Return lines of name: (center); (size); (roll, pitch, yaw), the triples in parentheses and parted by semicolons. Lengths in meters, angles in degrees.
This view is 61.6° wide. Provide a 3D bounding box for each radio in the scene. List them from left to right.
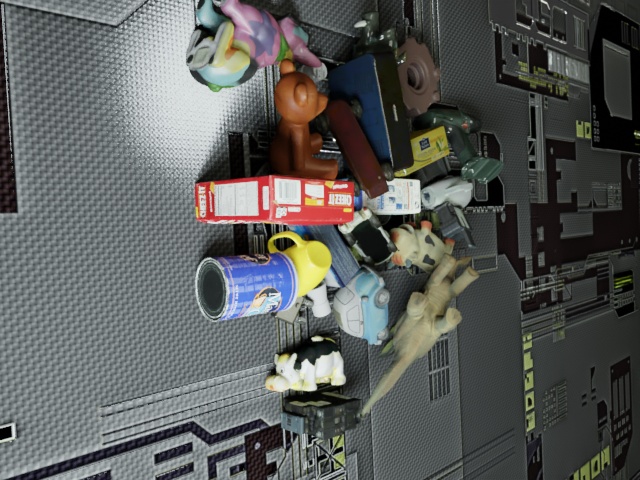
radio: (0.099, -0.244, 1.072); (0.073, 0.131, 0.229); (-19, 101, -42)

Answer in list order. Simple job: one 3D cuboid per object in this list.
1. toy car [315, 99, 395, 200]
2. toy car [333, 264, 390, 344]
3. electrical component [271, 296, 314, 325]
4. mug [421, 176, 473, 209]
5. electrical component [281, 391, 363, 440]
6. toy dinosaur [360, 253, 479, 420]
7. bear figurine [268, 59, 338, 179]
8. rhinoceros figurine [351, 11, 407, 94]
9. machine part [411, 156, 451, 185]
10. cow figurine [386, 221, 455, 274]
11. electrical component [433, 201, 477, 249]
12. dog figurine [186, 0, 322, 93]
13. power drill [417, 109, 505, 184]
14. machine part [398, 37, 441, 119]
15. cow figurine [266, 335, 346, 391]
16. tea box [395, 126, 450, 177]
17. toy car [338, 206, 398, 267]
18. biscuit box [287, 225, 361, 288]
toy car: (0.066, -0.171, 1.017); (0.089, 0.053, 0.202); (-27, 87, -11)
toy car: (0.077, 0.135, 1.080); (0.103, 0.109, 0.161); (-10, 113, -17)
electrical component: (-0.058, 0.120, 0.992); (0.094, 0.021, 0.063); (28, 80, -26)
mug: (0.301, -0.108, 1.273); (0.107, 0.110, 0.080); (-13, 92, -30)
electrical component: (-0.004, 0.319, 0.985); (0.134, 0.115, 0.058); (2, 84, -41)
toy dinosaur: (0.207, 0.179, 1.114); (0.105, 0.198, 0.471); (37, 50, 12)
bear figurine: (-0.025, -0.203, 0.929); (0.132, 0.120, 0.195); (-7, 136, -27)
rhinoceros figurine: (0.120, -0.373, 1.116); (0.073, 0.112, 0.190); (-35, 125, -54)
machine part: (0.269, -0.173, 1.287); (0.139, 0.039, 0.084); (-30, 114, -39)
cow figurine: (0.220, 0.023, 1.213); (0.194, 0.086, 0.127); (29, 65, -39)
electrical component: (0.314, -0.026, 1.232); (0.075, 0.048, 0.119); (9, 56, -48)
dog figurine: (-0.102, -0.316, 0.916); (0.219, 0.109, 0.191); (17, 77, -43)
power drill: (0.352, -0.234, 1.282); (0.232, 0.086, 0.207); (3, 56, -36)
machine part: (0.202, -0.366, 1.218); (0.179, 0.056, 0.179); (1, 89, -40)
cow figurine: (-0.028, 0.229, 0.996); (0.167, 0.068, 0.098); (5, 81, -45)
tea box: (0.196, -0.192, 1.181); (0.169, 0.098, 0.068); (-30, 110, -39)
toy car: (0.097, -0.005, 1.072); (0.073, 0.056, 0.201); (-34, 146, 6)
biscuit box: (-0.002, -0.003, 1.028); (0.063, 0.059, 0.202); (-46, 119, -30)
